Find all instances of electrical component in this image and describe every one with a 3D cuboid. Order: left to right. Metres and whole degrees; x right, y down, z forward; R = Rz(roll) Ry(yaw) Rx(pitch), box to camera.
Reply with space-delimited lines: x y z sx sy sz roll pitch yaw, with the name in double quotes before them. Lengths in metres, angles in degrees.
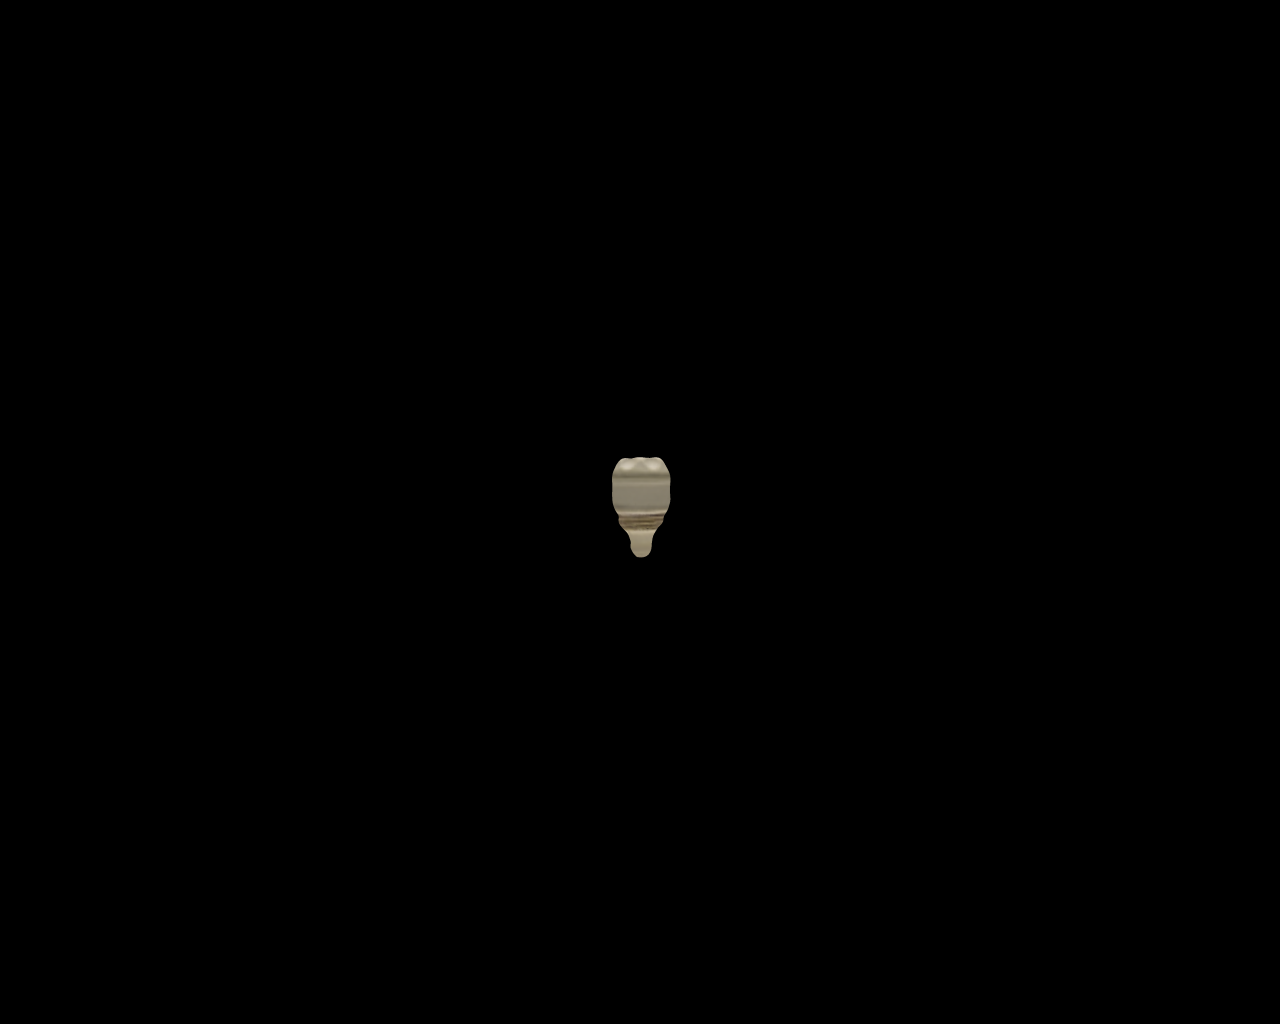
"electrical component" 0.001 -0.003 0.650 0.035 0.061 0.035 0 2 0
